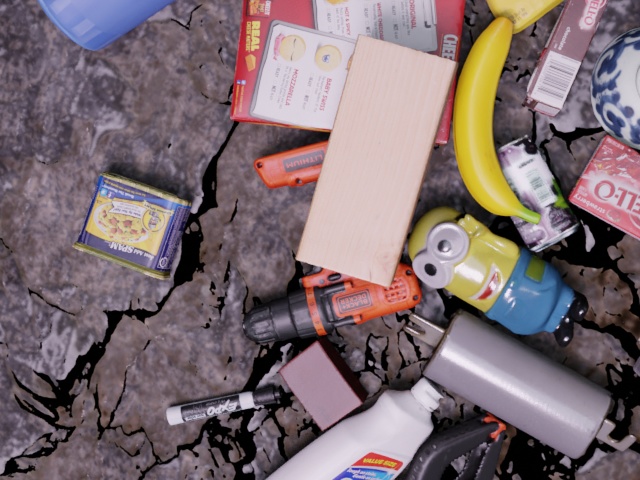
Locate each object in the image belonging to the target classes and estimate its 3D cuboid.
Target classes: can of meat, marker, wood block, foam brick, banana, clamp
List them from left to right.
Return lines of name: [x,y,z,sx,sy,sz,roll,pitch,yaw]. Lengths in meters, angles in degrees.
can of meat: [-0.189,-0.016,1.090,0.102,0.057,0.084,19,92,6]
marker: [-0.099,0.170,1.102,0.121,0.020,0.020,-13,90,8]
foam brick: [0.004,0.143,1.071,0.053,0.051,0.078,-36,87,9]
wood block: [0.054,-0.074,0.971,0.091,0.090,0.206,16,100,6]
clamp: [0.112,0.262,1.051,0.210,0.036,0.164,-43,120,-5]
banana: [0.158,-0.107,0.998,0.069,0.037,0.198,-8,90,-2]

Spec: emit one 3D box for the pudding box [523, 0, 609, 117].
pudding box: [0.231,-0.176,1.007,0.039,0.090,0.113,25,96,8]

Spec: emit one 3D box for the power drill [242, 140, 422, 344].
power drill: [-0.007,0.001,1.065,0.184,0.057,0.187,-15,93,5]

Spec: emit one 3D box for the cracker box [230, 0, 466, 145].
cracker box: [0.029,-0.185,1.045,0.214,0.072,0.164,7,95,7]

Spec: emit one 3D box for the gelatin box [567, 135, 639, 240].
gelatin box: [0.296,-0.049,1.032,0.089,0.030,0.073,30,96,6]

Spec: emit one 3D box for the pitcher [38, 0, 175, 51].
pitcher: [-0.161,-0.289,1.026,0.243,0.149,0.145,-33,67,15]

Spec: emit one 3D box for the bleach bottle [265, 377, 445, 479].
bleach bottle: [0.019,0.227,1.053,0.251,0.068,0.102,-45,125,6]

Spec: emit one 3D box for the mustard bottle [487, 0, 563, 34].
mustard bottle: [0.166,-0.301,1.027,0.096,0.058,0.191,-36,87,6]
